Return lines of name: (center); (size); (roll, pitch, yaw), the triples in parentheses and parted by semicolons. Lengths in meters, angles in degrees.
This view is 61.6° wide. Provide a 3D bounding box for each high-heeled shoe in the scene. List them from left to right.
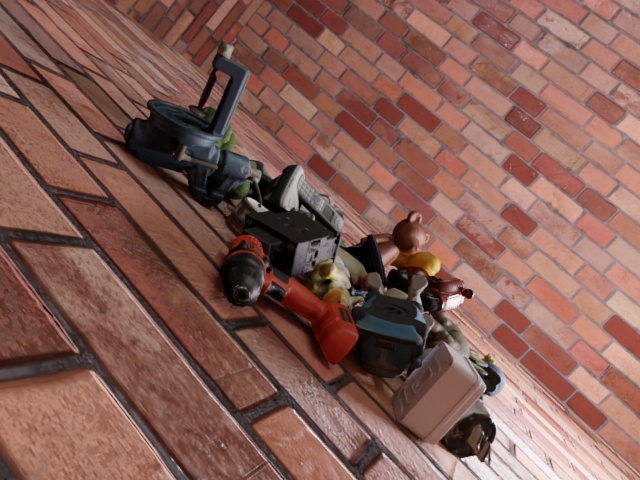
high-heeled shoe: (-0.118, -0.083, 1.164); (0.248, 0.086, 0.145); (11, 58, -40)

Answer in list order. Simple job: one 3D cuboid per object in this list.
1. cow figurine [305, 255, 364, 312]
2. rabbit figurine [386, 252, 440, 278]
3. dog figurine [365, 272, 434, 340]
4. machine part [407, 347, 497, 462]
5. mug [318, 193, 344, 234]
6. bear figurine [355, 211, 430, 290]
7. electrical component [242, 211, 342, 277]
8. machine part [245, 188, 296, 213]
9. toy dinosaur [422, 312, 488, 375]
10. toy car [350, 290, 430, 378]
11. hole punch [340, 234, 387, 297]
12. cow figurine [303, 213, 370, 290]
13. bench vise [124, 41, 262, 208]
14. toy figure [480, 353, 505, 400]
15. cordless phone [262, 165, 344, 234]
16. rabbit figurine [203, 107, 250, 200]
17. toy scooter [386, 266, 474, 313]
cow figurine: (0.023, 0.080, 0.869); (0.098, 0.068, 0.167); (40, 16, -33)
rabbit figurine: (0.222, 0.095, 1.337); (0.121, 0.173, 0.162); (30, 19, -39)
dog figurine: (0.125, 0.157, 0.930); (0.121, 0.172, 0.190); (12, -25, 9)
machine part: (0.194, 0.240, 0.813); (0.079, 0.079, 0.243); (38, 10, -23)
mug: (-0.009, -0.056, 1.270); (0.107, 0.109, 0.081); (12, 23, 30)
bear figurine: (0.176, 0.029, 1.262); (0.132, 0.196, 0.120); (-110, 176, -49)
electrical component: (-0.052, 0.002, 0.808); (0.115, 0.058, 0.134); (26, 24, 33)
machine part: (-0.086, -0.034, 0.945); (0.139, 0.084, 0.039); (35, 0, 25)
toy dinosaur: (0.266, 0.220, 1.167); (0.198, 0.105, 0.471); (49, 18, 2)
toy car: (0.094, 0.141, 0.772); (0.109, 0.102, 0.161); (14, 12, 7)
hole punch: (0.098, 0.055, 1.122); (0.115, 0.092, 0.142); (20, 51, -62)
cow figurine: (0.002, 0.025, 1.011); (0.194, 0.085, 0.127); (35, 17, -24)
bench vise: (-0.166, -0.175, 0.820); (0.223, 0.240, 0.129); (21, 19, -19)
toy figure: (0.386, 0.322, 1.241); (0.089, 0.082, 0.180); (63, 6, 11)
cordless phone: (-0.032, -0.050, 1.106); (0.184, 0.089, 0.147); (42, 43, -20)
rabbit figurine: (-0.200, -0.148, 0.996); (0.170, 0.121, 0.159); (58, -6, -24)
toy scooter: (0.221, 0.098, 1.064); (0.135, 0.075, 0.184); (-3, 13, -16)
